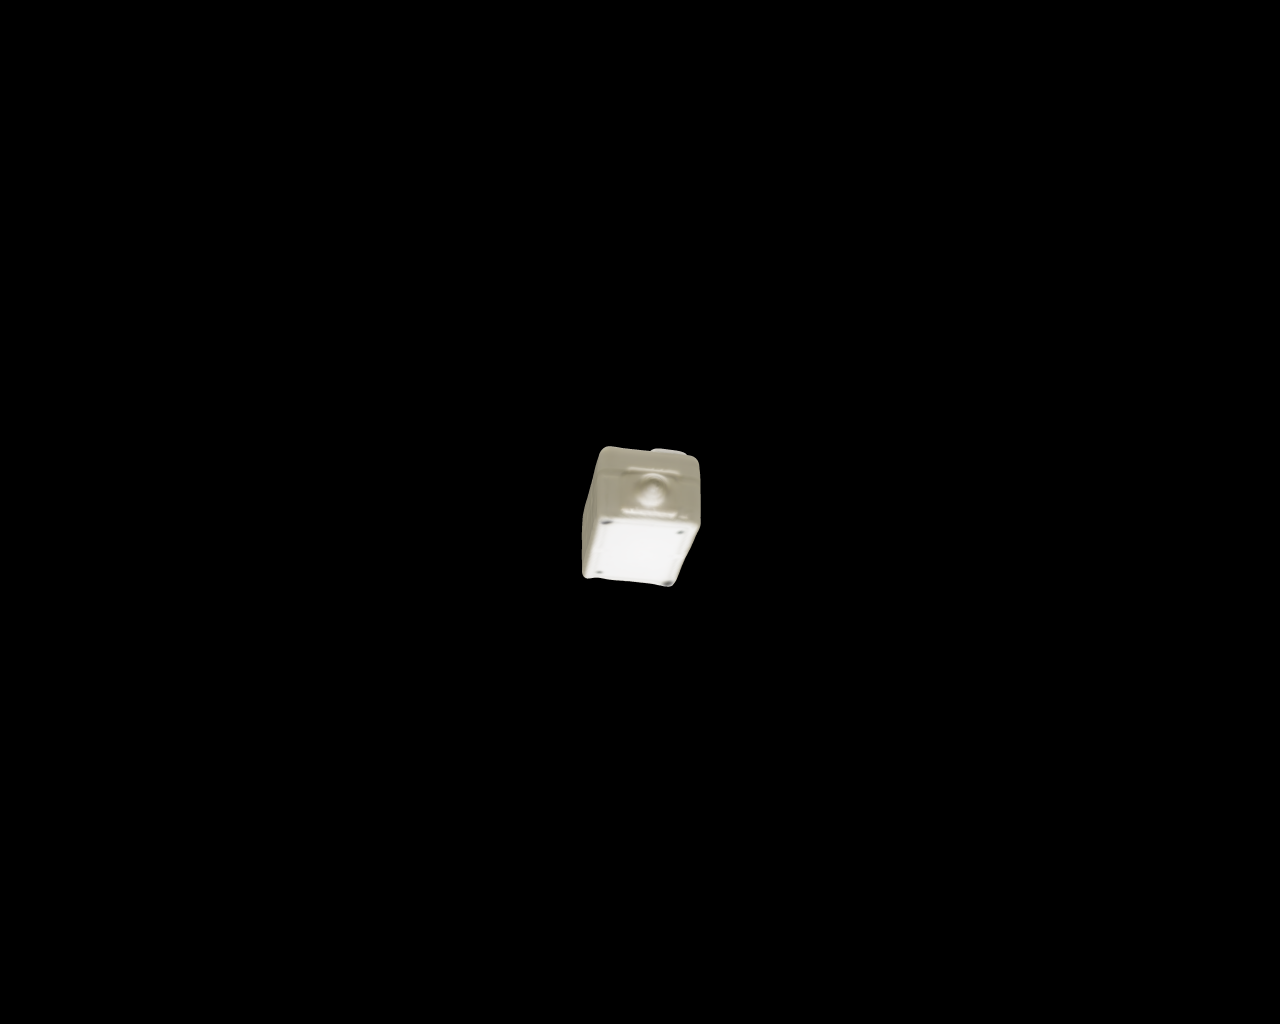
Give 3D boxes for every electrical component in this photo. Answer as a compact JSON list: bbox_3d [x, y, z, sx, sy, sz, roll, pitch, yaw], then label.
[{"bbox_3d":[0.001,-0.003,0.650,0.062,0.061,0.096,6,-32,-9],"label":"electrical component"}]
